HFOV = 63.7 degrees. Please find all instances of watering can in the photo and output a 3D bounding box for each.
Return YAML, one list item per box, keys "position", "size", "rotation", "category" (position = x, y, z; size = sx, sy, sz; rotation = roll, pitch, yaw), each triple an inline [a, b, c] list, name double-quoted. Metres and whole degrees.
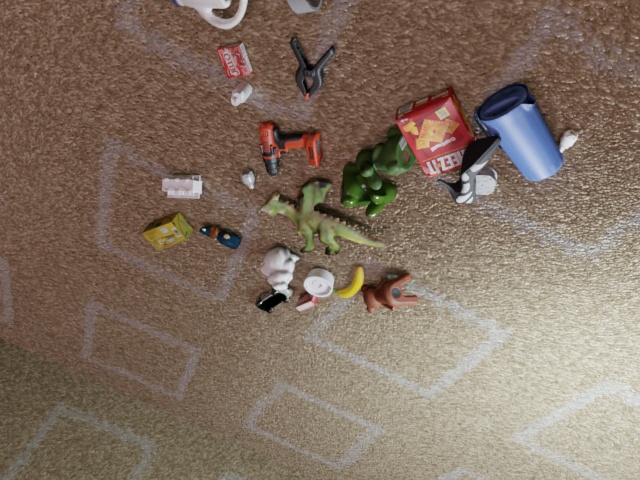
- position: [-0.288, -0.686, 1.245]
  size: [0.224, 0.106, 0.339]
  rotation: [8, 132, 14]
  category: "watering can"

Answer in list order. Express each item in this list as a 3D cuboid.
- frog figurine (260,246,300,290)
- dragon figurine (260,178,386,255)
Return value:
- position: [-0.154, 0.105, 1.851]
  size: [0.137, 0.163, 0.120]
  rotation: [-4, 126, 22]
  category: "frog figurine"
- position: [0.005, -0.085, 1.679]
  size: [0.410, 0.125, 0.238]
  rotation: [1, 122, 17]
  category: "dragon figurine"
